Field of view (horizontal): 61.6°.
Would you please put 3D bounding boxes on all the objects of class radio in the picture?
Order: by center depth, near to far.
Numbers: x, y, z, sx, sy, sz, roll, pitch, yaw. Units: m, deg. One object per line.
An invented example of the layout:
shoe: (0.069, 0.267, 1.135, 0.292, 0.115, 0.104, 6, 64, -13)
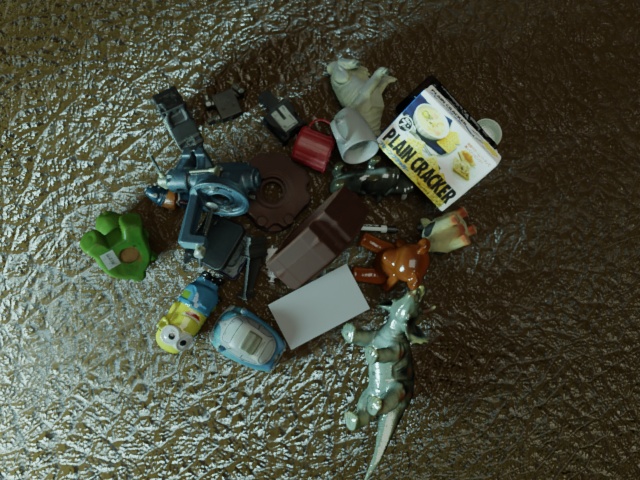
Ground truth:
radio: (0.285, -0.255, 1.218, 0.073, 0.131, 0.229, -44, 90, -9)

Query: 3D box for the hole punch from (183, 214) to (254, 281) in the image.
hole punch: (-0.209, 0.015, 1.153, 0.116, 0.092, 0.142, 25, 81, 27)

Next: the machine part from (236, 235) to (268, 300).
machine part: (-0.145, 0.058, 1.143, 0.039, 0.084, 0.138, 15, 99, 16)

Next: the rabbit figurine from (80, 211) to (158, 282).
rabbit figurine: (-0.399, 0.001, 1.099, 0.121, 0.170, 0.158, -37, 130, -8)

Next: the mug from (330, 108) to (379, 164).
mug: (0.061, -0.228, 1.140, 0.109, 0.081, 0.107, 7, 53, -40)

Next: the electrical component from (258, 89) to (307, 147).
electrical component: (-0.094, -0.279, 1.215, 0.075, 0.048, 0.119, -44, 89, -11)

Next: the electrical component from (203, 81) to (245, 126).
electrical component: (-0.215, -0.309, 1.204, 0.102, 0.045, 0.078, -18, 84, -9)

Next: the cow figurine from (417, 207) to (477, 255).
cow figurine: (0.268, -0.016, 1.166, 0.127, 0.195, 0.085, -25, 93, 25)

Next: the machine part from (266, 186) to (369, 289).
machine part: (-0.002, -0.003, 1.098, 0.087, 0.201, 0.201, 46, 123, -5)

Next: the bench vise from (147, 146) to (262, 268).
bench vise: (-0.235, -0.076, 1.059, 0.224, 0.128, 0.240, 6, 63, 3)

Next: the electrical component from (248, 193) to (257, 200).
electrical component: (-0.182, -0.084, 1.133, 0.094, 0.021, 0.063, 10, 74, 8)

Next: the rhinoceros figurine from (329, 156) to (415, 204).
rhinoceros figurine: (0.115, -0.124, 1.194, 0.190, 0.112, 0.073, -3, 54, 5)

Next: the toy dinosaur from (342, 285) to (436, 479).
toy dinosaur: (0.149, 0.284, 1.138, 0.192, 0.131, 0.404, -2, 98, -36)

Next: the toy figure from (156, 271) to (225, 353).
toy figure: (-0.269, 0.152, 1.122, 0.082, 0.089, 0.180, 28, 72, 2)

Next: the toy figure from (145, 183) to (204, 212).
toy figure: (-0.296, -0.091, 1.157, 0.154, 0.064, 0.057, 2, 96, -8)

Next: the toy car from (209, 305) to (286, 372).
toy car: (-0.150, 0.211, 1.118, 0.162, 0.103, 0.109, 34, 81, 0)

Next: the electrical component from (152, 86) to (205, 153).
electrical component: (-0.302, -0.256, 1.141, 0.058, 0.114, 0.134, -27, 43, -11)

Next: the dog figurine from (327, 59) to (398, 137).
dog figurine: (0.074, -0.300, 1.223, 0.173, 0.121, 0.190, 23, 99, 29)

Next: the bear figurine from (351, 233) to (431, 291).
bear figurine: (0.148, 0.046, 1.130, 0.132, 0.196, 0.120, 15, 84, -4)

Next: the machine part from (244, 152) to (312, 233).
machine part: (-0.106, -0.107, 1.188, 0.179, 0.056, 0.179, 1, 82, -7)
